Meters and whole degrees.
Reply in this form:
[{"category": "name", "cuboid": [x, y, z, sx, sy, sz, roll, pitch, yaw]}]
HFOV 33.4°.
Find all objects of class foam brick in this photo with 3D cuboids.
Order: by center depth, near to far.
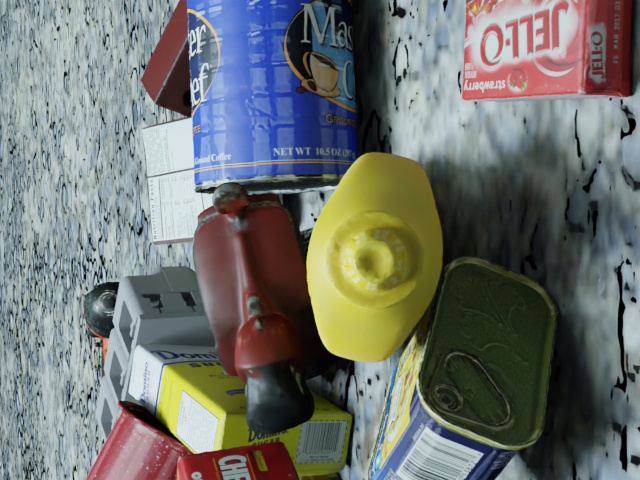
[{"category": "foam brick", "cuboid": [-0.092, -0.135, 0.801, 0.078, 0.052, 0.051, -61, 32, 17]}]

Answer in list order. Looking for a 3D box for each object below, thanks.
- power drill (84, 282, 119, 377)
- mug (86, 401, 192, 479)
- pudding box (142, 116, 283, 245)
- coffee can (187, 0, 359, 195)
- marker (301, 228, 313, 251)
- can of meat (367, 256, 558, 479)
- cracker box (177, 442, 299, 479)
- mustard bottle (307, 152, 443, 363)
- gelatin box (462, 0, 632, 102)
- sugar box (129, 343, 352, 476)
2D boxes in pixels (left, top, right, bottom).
[{"category": "power drill", "cuboid": [-0.183, 0.133, 0.976, 0.184, 0.057, 0.187, 128, 138, -79]}, {"category": "mug", "cuboid": [-0.108, 0.175, 0.744, 0.081, 0.117, 0.093, -62, -6, -5]}, {"category": "pudding box", "cuboid": [-0.078, -0.044, 0.763, 0.114, 0.039, 0.090, -5, 91, 45]}, {"category": "coffee can", "cuboid": [-0.029, -0.101, 0.650, 0.103, 0.102, 0.140, -5, 87, 63]}, {"category": "marker", "cuboid": [-0.005, 0.001, 0.700, 0.121, 0.020, 0.020, -17, 77, 62]}, {"category": "can of meat", "cuboid": [0.064, 0.073, 0.497, 0.102, 0.057, 0.084, -69, 2, -46]}, {"category": "cracker box", "cuboid": [-0.034, 0.247, 0.592, 0.164, 0.072, 0.214, -119, 28, -53]}, {"category": "mustard bottle", "cuboid": [0.026, 0.008, 0.506, 0.191, 0.058, 0.096, 0, -77, -87]}, {"category": "gelatin box", "cuboid": [0.100, -0.100, 0.479, 0.089, 0.030, 0.073, 12, 102, 62]}, {"category": "sugar box", "cuboid": [-0.060, 0.112, 0.734, 0.176, 0.093, 0.048, 23, 105, 60]}]
